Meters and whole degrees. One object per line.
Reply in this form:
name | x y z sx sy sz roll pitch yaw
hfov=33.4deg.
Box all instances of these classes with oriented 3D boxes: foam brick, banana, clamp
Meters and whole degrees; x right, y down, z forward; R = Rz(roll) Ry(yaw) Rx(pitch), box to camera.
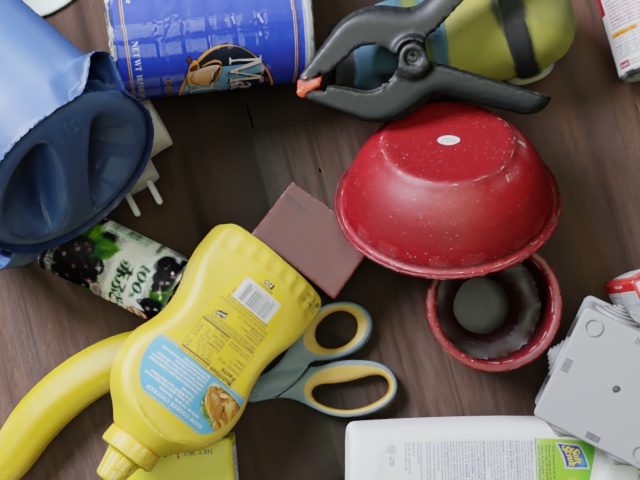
foam brick | -0.005 0.001 0.789 0.078 0.051 0.053 38 86 3
banana | -0.168 0.115 0.786 0.198 0.037 0.070 -26 72 1
clamp | 0.066 -0.136 0.724 0.171 0.039 0.120 -7 96 2

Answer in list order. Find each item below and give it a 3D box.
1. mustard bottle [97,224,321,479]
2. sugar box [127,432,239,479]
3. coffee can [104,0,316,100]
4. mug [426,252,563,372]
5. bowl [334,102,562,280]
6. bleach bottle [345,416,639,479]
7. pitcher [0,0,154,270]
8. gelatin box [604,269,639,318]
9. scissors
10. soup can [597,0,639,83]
mustard bottle | -0.089 0.089 0.744 0.096 0.058 0.191 42 74 -19
sugar box | -0.101 0.234 0.778 0.093 0.048 0.176 -6 85 0
coffee can | -0.081 -0.157 0.766 0.140 0.103 0.103 -8 86 -8
mug | 0.114 0.036 0.771 0.093 0.081 0.117 -30 87 -2
bowl | 0.088 -0.048 0.743 0.162 0.055 0.162 -3 43 3
bleach bottle | 0.145 0.179 0.772 0.251 0.068 0.102 0 86 -2
pitcher | -0.242 -0.106 0.741 0.149 0.145 0.243 -41 66 -12
gelatin box | 0.247 0.064 0.773 0.030 0.073 0.089 -26 86 -2
scissors | -0.042 0.093 0.802 0.201 0.016 0.096 1 84 1
soup can | 0.242 -0.175 0.790 0.068 0.068 0.102 -15 87 -1
